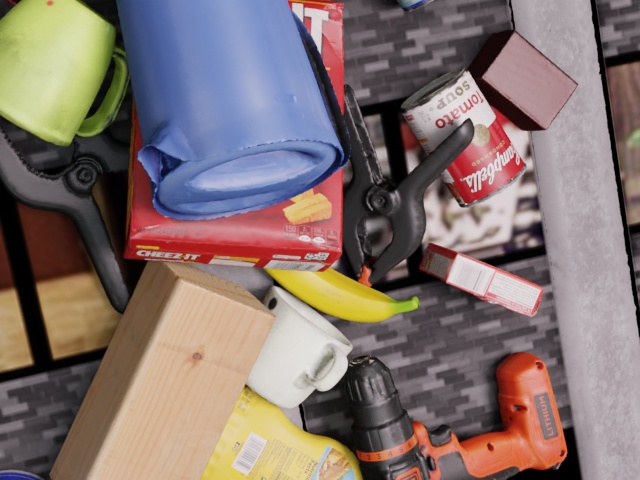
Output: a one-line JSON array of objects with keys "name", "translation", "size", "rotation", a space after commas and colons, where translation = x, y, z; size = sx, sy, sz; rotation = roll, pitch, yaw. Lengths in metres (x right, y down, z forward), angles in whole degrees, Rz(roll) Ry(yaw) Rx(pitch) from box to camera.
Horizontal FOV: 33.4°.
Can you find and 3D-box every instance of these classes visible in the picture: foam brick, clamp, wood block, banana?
[{"name": "foam brick", "translation": [0.173, -0.138, 0.927], "size": [0.078, 0.053, 0.051], "rotation": [37, 88, -14]}, {"name": "clamp", "translation": [-0.191, -0.043, 0.861], "size": [0.209, 0.036, 0.164], "rotation": [27, 90, -21]}, {"name": "clamp", "translation": [0.048, -0.046, 0.901], "size": [0.120, 0.039, 0.172], "rotation": [28, 114, 18]}, {"name": "wood block", "translation": [-0.128, 0.127, 0.860], "size": [0.090, 0.090, 0.206], "rotation": [24, 94, -28]}, {"name": "banana", "translation": [-0.012, 0.016, 0.901], "size": [0.197, 0.037, 0.070], "rotation": [33, 119, -6]}]

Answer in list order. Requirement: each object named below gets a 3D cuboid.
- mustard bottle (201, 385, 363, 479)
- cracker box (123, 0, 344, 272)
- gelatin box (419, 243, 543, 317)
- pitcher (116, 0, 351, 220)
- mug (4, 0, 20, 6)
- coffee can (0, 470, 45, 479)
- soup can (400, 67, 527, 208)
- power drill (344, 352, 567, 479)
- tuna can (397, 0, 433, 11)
[{"name": "mustard bottle", "translation": [-0.018, 0.210, 0.923], "size": [0.191, 0.058, 0.096], "rotation": [34, 78, -14]}, {"name": "cracker box", "translation": [-0.065, -0.088, 0.837], "size": [0.164, 0.072, 0.213], "rotation": [5, 75, -14]}, {"name": "gelatin box", "translation": [0.140, 0.035, 0.930], "size": [0.089, 0.073, 0.030], "rotation": [22, 92, -15]}, {"name": "pitcher", "translation": [-0.070, -0.144, 0.754], "size": [0.145, 0.149, 0.243], "rotation": [-15, 75, -1]}, {"name": "mug", "translation": [-0.205, -0.218, 0.819], "size": [0.117, 0.081, 0.093], "rotation": [28, 90, -14]}, {"name": "coffee can", "translation": [-0.248, 0.251, 0.835], "size": [0.102, 0.140, 0.103], "rotation": [-1, 97, -12]}, {"name": "soup can", "translation": [0.122, -0.088, 0.914], "size": [0.068, 0.068, 0.102], "rotation": [-35, 101, -7]}, {"name": "power drill", "translation": [0.116, 0.164, 0.928], "size": [0.187, 0.057, 0.184], "rotation": [-20, 101, -23]}, {"name": "tuna can", "translation": [0.097, -0.226, 0.883], "size": [0.086, 0.086, 0.033], "rotation": [-36, 105, -6]}]
